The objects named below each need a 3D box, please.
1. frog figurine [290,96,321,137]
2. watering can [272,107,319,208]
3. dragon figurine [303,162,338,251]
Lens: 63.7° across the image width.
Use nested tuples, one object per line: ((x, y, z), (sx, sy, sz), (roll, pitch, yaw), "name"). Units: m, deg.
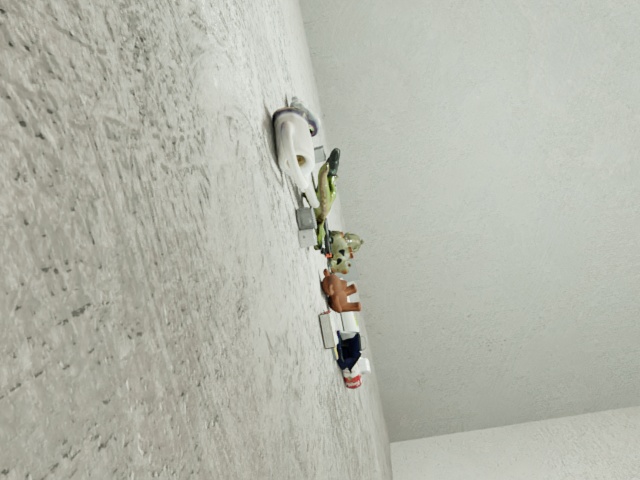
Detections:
((-0.056, -0.457, 1.893), (0.135, 0.122, 0.163), (43, 43, -46), "frog figurine")
((-0.063, -0.240, 1.492), (0.342, 0.104, 0.228), (63, 16, -66), "watering can")
((0.005, -0.087, 1.720), (0.406, 0.122, 0.245), (97, -9, -78), "dragon figurine")
